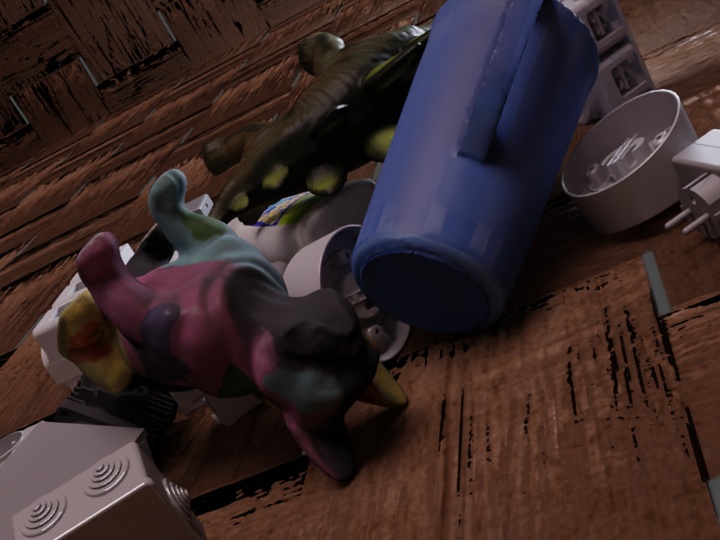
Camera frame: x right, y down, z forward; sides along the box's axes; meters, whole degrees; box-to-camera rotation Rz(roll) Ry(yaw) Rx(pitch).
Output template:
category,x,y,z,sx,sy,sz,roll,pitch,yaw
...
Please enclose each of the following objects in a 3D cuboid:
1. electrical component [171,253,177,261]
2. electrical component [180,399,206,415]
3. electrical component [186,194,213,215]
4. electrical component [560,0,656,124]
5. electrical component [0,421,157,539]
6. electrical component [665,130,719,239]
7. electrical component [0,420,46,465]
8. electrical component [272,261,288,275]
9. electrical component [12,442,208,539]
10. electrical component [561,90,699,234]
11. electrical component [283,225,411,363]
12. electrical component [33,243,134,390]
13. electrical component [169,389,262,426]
category,x,y,z,sx,sy,sz,roll,pitch,yaw
electrical component,-0.189,0.011,1.128,0.044,0.044,0.065,-31,24,-2
electrical component,-0.137,0.078,0.869,0.066,0.055,0.048,-30,20,1
electrical component,-0.157,-0.050,1.191,0.077,0.065,0.047,-25,20,14
electrical component,0.177,-0.199,1.022,0.060,0.105,0.186,-37,21,-18
electrical component,-0.204,0.172,0.701,0.089,0.061,0.150,0,31,22
electrical component,0.225,-0.045,0.668,0.076,0.047,0.083,-34,20,-9
electrical component,-0.277,0.166,0.867,0.077,0.044,0.079,-33,20,-9
electrical component,-0.094,0.035,0.904,0.095,0.059,0.053,-25,20,13
electrical component,-0.140,0.158,0.617,0.100,0.099,0.048,-32,33,-5
electrical component,0.191,-0.073,0.751,0.099,0.064,0.099,-34,11,7
electrical component,-0.006,0.019,0.766,0.064,0.099,0.099,-15,24,51
electrical component,-0.246,0.052,1.032,0.062,0.089,0.150,-24,20,16
electrical component,-0.102,0.078,0.804,0.081,0.063,0.042,-35,34,-13
